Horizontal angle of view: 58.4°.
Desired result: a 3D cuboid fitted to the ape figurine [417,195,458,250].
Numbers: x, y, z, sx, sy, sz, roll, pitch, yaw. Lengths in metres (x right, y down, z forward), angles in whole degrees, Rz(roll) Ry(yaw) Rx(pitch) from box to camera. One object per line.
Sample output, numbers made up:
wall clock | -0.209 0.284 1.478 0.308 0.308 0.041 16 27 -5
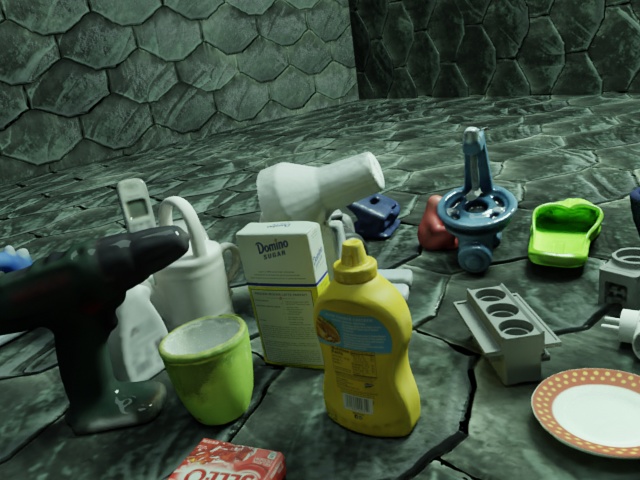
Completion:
ape figurine | 0.205 -0.032 0.991 0.076 0.092 0.078 -2 20 17

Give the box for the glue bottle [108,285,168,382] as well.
glue bottle | -0.231 0.089 0.695 0.037 0.173 0.078 5 23 34

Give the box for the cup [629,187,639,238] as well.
cup | 0.507 -0.023 0.839 0.091 0.095 0.118 -3 20 13

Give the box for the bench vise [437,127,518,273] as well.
bench vise | 0.242 -0.081 0.919 0.121 0.220 0.207 -7 19 4

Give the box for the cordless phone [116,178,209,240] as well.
cordless phone | -0.282 -0.027 1.030 0.148 0.185 0.093 -19 22 -28

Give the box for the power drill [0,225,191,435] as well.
power drill | -0.236 0.097 0.620 0.229 0.208 0.075 -9 19 -4

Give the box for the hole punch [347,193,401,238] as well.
hole punch | 0.100 -0.059 1.111 0.100 0.091 0.109 0 21 23

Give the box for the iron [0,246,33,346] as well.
iron | -0.514 0.080 0.883 0.118 0.141 0.259 3 22 29

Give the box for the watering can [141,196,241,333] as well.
watering can | -0.189 0.037 0.796 0.100 0.194 0.173 2 22 28

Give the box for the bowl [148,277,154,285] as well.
bowl | -0.316 0.081 0.904 0.167 0.075 0.167 -7 19 3

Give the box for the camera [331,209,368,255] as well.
camera | 0.009 0.003 0.955 0.143 0.101 0.136 -15 20 -20

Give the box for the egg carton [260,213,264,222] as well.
egg carton | -0.044 -0.038 1.143 0.150 0.069 0.107 -14 20 -16

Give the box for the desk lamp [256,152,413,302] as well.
desk lamp | 0.023 -0.018 0.836 0.203 0.214 0.118 -3 20 15
